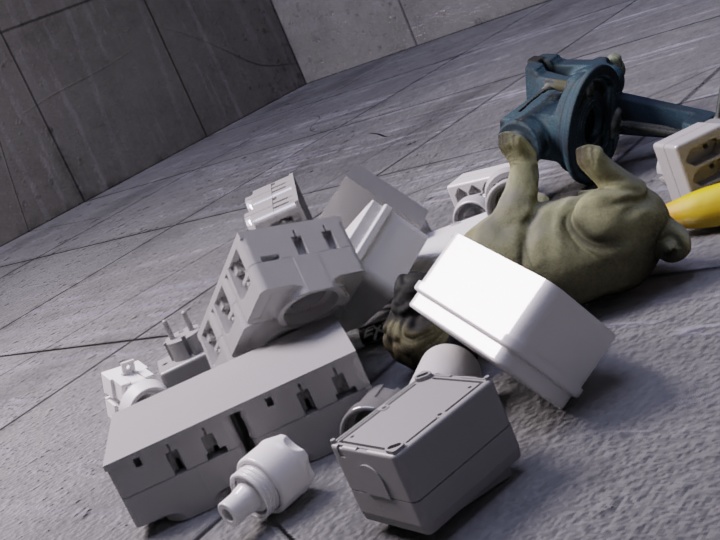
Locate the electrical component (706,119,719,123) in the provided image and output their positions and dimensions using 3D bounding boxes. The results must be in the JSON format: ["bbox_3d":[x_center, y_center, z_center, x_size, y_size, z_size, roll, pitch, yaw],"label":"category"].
[{"bbox_3d":[0.325,-0.112,0.976,0.081,0.042,0.064,-25,11,-8],"label":"electrical component"}]

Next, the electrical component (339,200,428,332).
[{"bbox_3d":[0.000,0.000,0.930,0.078,0.057,0.113,-59,7,-32],"label":"electrical component"}]

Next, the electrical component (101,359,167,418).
[{"bbox_3d":[-0.196,0.113,0.945,0.048,0.066,0.055,-18,25,-33],"label":"electrical component"}]

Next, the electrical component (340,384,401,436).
[{"bbox_3d":[0.012,0.100,0.711,0.040,0.040,0.046,-18,10,21],"label":"electrical component"}]

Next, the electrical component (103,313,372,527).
[{"bbox_3d":[-0.084,0.109,0.781,0.186,0.060,0.105,-24,15,-4],"label":"electrical component"}]

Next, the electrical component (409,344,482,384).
[{"bbox_3d":[0.050,0.085,0.695,0.043,0.043,0.081,-17,16,23],"label":"electrical component"}]

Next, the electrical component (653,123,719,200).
[{"bbox_3d":[0.277,-0.086,0.907,0.047,0.065,0.077,-26,14,-8],"label":"electrical component"}]

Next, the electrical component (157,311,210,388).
[{"bbox_3d":[-0.153,0.075,0.973,0.066,0.076,0.047,-25,15,-9],"label":"electrical component"}]

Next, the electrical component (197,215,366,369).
[{"bbox_3d":[-0.065,0.031,0.862,0.089,0.061,0.150,-11,-29,-29],"label":"electrical component"}]

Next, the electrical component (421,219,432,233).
[{"bbox_3d":[0.047,-0.026,1.090,0.043,0.043,0.062,-13,19,35],"label":"electrical component"}]

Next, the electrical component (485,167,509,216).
[{"bbox_3d":[0.130,-0.063,0.929,0.045,0.045,0.055,-20,16,12],"label":"electrical component"}]

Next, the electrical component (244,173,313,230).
[{"bbox_3d":[-0.078,-0.034,1.184,0.060,0.105,0.186,-24,15,1],"label":"electrical component"}]

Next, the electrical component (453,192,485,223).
[{"bbox_3d":[0.122,-0.055,1.077,0.066,0.048,0.055,-15,9,31],"label":"electrical component"}]

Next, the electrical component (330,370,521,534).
[{"bbox_3d":[0.044,0.101,0.611,0.096,0.061,0.062,-33,17,-33],"label":"electrical component"}]

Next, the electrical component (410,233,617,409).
[{"bbox_3d":[0.094,0.031,0.684,0.057,0.078,0.113,-55,36,-1],"label":"electrical component"}]

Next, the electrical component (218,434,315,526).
[{"bbox_3d":[-0.063,0.137,0.683,0.043,0.043,0.062,-7,23,48],"label":"electrical component"}]

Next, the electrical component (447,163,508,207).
[{"bbox_3d":[0.151,-0.090,1.148,0.083,0.047,0.076,-10,20,41],"label":"electrical component"}]

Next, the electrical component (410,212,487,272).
[{"bbox_3d":[0.092,-0.010,0.956,0.100,0.048,0.099,-20,15,13],"label":"electrical component"}]
